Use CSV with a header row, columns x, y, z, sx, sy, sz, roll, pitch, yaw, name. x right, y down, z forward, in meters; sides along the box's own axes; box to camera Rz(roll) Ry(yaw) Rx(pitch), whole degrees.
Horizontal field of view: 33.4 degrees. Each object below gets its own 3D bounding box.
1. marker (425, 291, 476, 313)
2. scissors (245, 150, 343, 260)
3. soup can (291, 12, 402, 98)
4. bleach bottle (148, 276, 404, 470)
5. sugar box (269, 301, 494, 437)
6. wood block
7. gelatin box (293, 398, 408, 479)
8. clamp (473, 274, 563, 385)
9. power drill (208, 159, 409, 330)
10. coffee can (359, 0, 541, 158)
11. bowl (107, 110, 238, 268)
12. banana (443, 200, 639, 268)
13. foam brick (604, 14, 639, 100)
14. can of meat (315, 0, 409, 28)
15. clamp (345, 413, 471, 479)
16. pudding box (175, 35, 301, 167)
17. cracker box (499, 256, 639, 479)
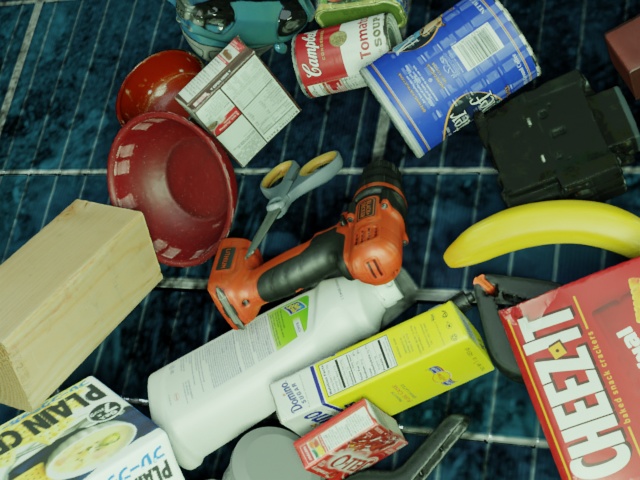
x,y,z,sx,sy,sz,roll,pitch,yaw,name
0.086,0.080,0.971,0.121,0.020,0.020,-30,58,9,marker
-0.022,-0.041,1.008,0.096,0.016,0.201,-22,22,9,scissors
0.030,-0.189,1.092,0.102,0.068,0.068,-10,63,18,soup can
-0.036,0.107,0.980,0.251,0.068,0.102,-30,37,7,bleach bottle
0.054,0.119,0.924,0.176,0.093,0.048,-29,58,10,sugar box
-0.257,0.059,1.037,0.091,0.090,0.205,10,40,29,wood block
0.028,0.175,0.912,0.073,0.089,0.030,-33,61,7,gelatin box
0.203,0.107,0.896,0.210,0.036,0.164,35,83,29,clamp
-0.007,0.001,0.994,0.188,0.057,0.184,-23,24,18,power drill
0.123,-0.159,1.016,0.140,0.102,0.103,-34,58,6,coffee can
-0.140,-0.056,1.087,0.162,0.055,0.162,11,111,29,bowl
0.206,-0.001,0.915,0.198,0.037,0.069,6,89,16,banana
0.308,-0.176,0.972,0.078,0.053,0.051,-30,58,10,foam brick
0.047,-0.269,1.129,0.102,0.057,0.084,-2,69,23,can of meat
0.072,0.233,0.896,0.171,0.039,0.120,-31,52,12,clamp
-0.081,-0.139,1.092,0.090,0.113,0.039,-45,54,-2,pudding box
0.266,0.095,0.819,0.214,0.072,0.164,-22,66,10,cracker box
